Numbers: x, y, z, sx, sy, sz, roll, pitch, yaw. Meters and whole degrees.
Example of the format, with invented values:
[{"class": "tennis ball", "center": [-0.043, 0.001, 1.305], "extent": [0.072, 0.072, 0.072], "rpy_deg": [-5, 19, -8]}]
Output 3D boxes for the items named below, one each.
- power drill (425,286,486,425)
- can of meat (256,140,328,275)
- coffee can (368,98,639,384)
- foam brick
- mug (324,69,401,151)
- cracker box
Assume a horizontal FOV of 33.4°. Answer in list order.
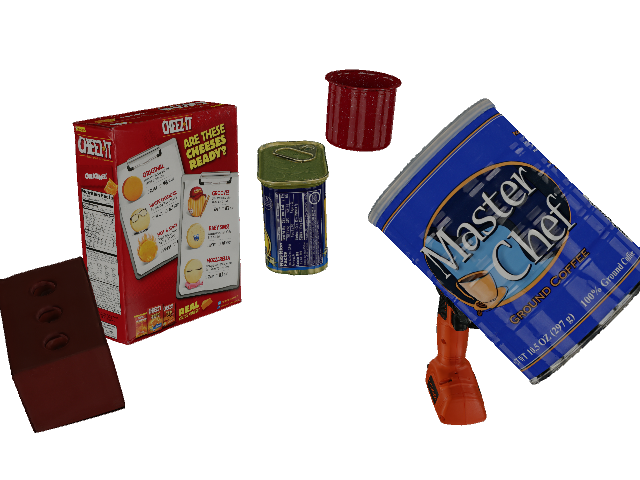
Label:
[{"class": "power drill", "center": [0.150, 0.100, 1.140], "extent": [0.057, 0.188, 0.184], "rpy_deg": [-1, 24, -3]}, {"class": "can of meat", "center": [-0.023, -0.028, 0.892], "extent": [0.057, 0.084, 0.102], "rpy_deg": [-3, 23, -2]}, {"class": "coffee can", "center": [0.113, 0.000, 0.637], "extent": [0.102, 0.140, 0.103], "rpy_deg": [-43, -8, -8]}, {"class": "foam brick", "center": [-0.146, 0.058, 0.598], "extent": [0.053, 0.051, 0.078], "rpy_deg": [-16, 43, -13]}, {"class": "mug", "center": [0.055, -0.162, 1.314], "extent": [0.093, 0.081, 0.117], "rpy_deg": [17, 26, 28]}, {"class": "cracker box", "center": [-0.159, -0.023, 1.068], "extent": [0.072, 0.214, 0.163], "rpy_deg": [11, 20, 38]}]
